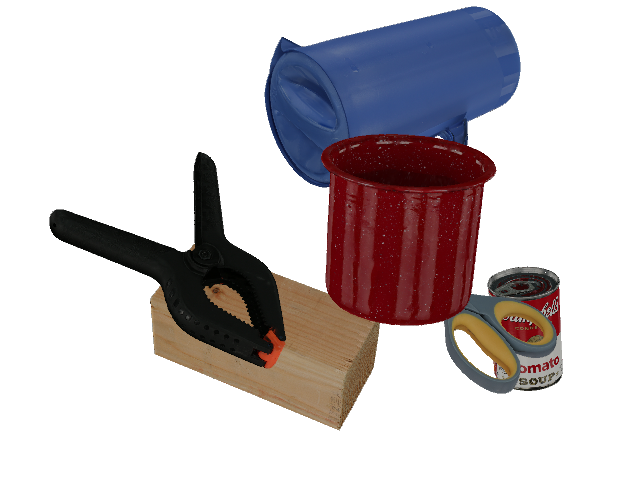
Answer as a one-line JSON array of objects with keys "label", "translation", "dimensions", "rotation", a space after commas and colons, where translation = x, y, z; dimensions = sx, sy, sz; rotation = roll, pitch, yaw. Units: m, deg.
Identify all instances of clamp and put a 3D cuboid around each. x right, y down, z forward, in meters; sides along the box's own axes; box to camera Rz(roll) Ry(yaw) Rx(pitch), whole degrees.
[{"label": "clamp", "translation": [-0.109, 0.022, 0.867], "dimensions": [0.164, 0.210, 0.036], "rotation": [-20, -29, -33]}]

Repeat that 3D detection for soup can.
[{"label": "soup can", "translation": [0.199, 0.085, 1.035], "dimensions": [0.068, 0.102, 0.068], "rotation": [-7, 22, 3]}]

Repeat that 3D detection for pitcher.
[{"label": "pitcher", "translation": [0.082, -0.141, 1.041], "dimensions": [0.242, 0.149, 0.145], "rotation": [-23, 31, -30]}]

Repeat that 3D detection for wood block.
[{"label": "wood block", "translation": [-0.054, 0.093, 1.055], "dimensions": [0.206, 0.090, 0.090], "rotation": [20, 47, 16]}]

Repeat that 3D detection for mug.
[{"label": "mug", "translation": [0.048, -0.010, 0.593], "dimensions": [0.093, 0.081, 0.117], "rotation": [9, 23, 14]}]

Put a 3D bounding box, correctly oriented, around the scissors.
[{"label": "scissors", "translation": [0.109, 0.037, 0.841], "dimensions": [0.096, 0.016, 0.202], "rotation": [-12, 48, -21]}]
